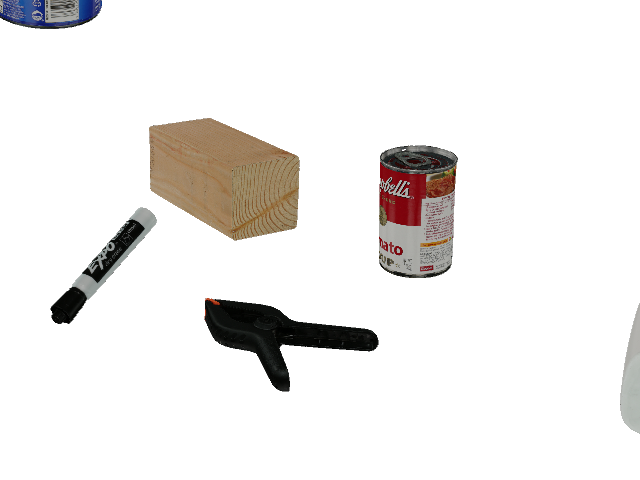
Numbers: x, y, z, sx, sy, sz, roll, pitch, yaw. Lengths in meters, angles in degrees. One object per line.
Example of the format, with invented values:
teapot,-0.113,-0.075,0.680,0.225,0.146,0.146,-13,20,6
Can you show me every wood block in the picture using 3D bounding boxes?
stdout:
wood block,-0.120,-0.078,1.285,0.090,0.090,0.206,-12,25,-33

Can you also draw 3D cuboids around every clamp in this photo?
clamp,-0.062,0.111,1.215,0.210,0.036,0.164,15,22,30

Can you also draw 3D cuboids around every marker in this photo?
marker,-0.168,0.020,0.827,0.020,0.020,0.121,0,41,38

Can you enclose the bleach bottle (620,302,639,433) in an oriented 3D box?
bleach bottle,0.277,0.062,0.758,0.103,0.068,0.250,11,22,19

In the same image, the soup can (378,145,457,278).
soup can,0.086,-0.026,0.947,0.068,0.102,0.068,0,23,0

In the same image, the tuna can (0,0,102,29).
tuna can,-0.208,-0.193,0.807,0.086,0.034,0.086,6,36,-4
